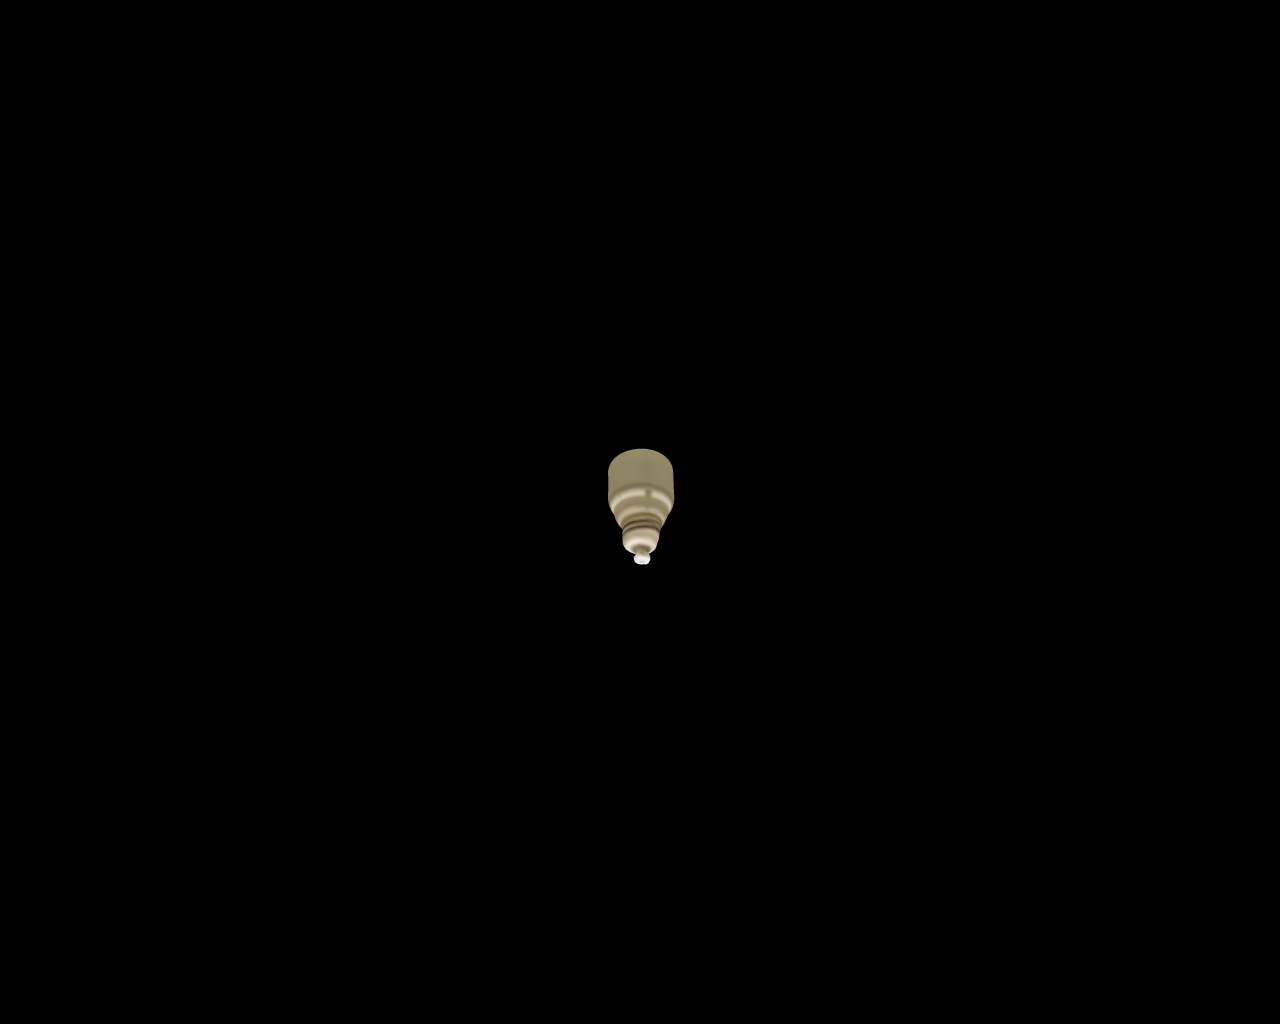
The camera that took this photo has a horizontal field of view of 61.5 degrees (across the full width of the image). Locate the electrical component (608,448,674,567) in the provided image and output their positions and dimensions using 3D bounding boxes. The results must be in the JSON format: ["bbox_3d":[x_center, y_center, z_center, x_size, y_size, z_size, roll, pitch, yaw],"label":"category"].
[{"bbox_3d":[0.001,-0.003,0.650,0.040,0.078,0.040,0,-36,0],"label":"electrical component"}]
